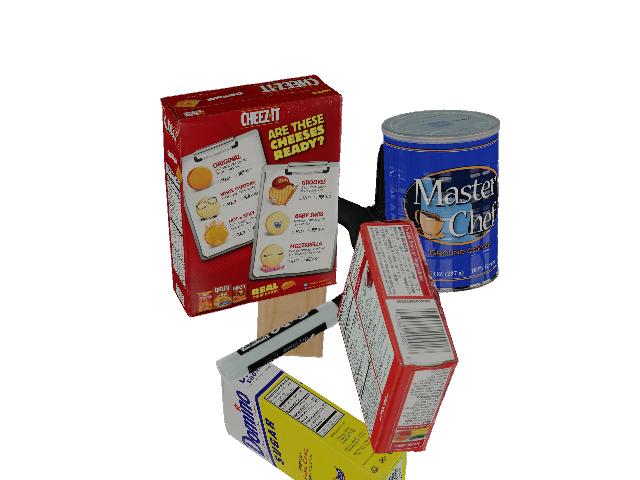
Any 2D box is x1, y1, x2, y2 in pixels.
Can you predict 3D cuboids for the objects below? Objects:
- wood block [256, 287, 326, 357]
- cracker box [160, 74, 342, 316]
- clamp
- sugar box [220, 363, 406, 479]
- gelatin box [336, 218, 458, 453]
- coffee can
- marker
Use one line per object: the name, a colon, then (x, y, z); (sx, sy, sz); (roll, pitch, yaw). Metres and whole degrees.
wood block: (-0.036, 0.039, 1.397); (0.090, 0.206, 0.091); (3, 23, -2)
cracker box: (-0.067, -0.044, 1.051); (0.164, 0.214, 0.072); (-12, 32, -21)
clamp: (0.052, -0.024, 1.206); (0.164, 0.210, 0.036); (-14, -38, -24)
sugar box: (-0.009, 0.176, 0.935); (0.176, 0.093, 0.048); (27, 50, 25)
gelatin box: (0.035, 0.046, 0.514); (0.030, 0.089, 0.073); (-2, -42, -13)
coffee can: (0.108, -0.037, 0.951); (0.103, 0.140, 0.103); (-3, 19, 1)
marker: (-0.016, 0.063, 0.740); (0.121, 0.020, 0.020); (-28, 10, -19)
